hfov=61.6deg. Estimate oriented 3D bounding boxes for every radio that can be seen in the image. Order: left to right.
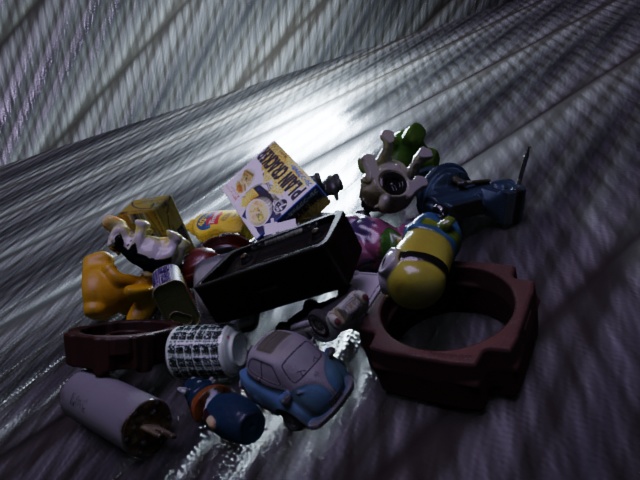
[{"bbox_3d":[-0.057,0.039,0.788,0.230,0.073,0.131,-18,19,25],"label":"radio"}]

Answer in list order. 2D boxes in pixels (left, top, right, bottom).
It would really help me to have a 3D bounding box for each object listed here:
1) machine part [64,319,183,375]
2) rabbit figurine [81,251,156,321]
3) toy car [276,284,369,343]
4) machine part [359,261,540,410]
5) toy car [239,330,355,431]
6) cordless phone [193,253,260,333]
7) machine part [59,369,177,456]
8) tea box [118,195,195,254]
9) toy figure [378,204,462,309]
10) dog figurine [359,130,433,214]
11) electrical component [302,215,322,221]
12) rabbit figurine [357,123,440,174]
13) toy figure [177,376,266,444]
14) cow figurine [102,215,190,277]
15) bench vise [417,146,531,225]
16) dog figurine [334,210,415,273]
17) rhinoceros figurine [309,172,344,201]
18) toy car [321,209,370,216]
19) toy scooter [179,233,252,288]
[{"bbox_3d":[-0.305,0.163,0.845,0.179,0.056,0.179,0,1,0],"label":"machine part"},{"bbox_3d":[-0.360,0.090,1.028,0.173,0.121,0.162,-6,20,-20],"label":"rabbit figurine"},{"bbox_3d":[0.001,0.113,0.757,0.073,0.056,0.202,-37,3,-31],"label":"toy car"},{"bbox_3d":[0.170,0.115,0.701,0.202,0.087,0.201,4,34,32],"label":"machine part"},{"bbox_3d":[-0.041,0.168,0.708,0.162,0.102,0.109,13,39,41],"label":"toy car"},{"bbox_3d":[-0.153,0.103,0.918,0.147,0.088,0.184,-12,32,9],"label":"cordless phone"},{"bbox_3d":[-0.289,0.236,0.751,0.243,0.079,0.079,8,37,38],"label":"machine part"},{"bbox_3d":[-0.329,-0.001,1.111,0.098,0.169,0.068,-4,32,21],"label":"tea box"},{"bbox_3d":[0.144,0.018,0.718,0.089,0.082,0.180,3,31,38],"label":"toy figure"},{"bbox_3d":[0.114,-0.081,0.995,0.121,0.190,0.172,34,57,7],"label":"dog figurine"},{"bbox_3d":[-0.002,-0.002,1.016,0.078,0.102,0.045,13,-4,-11],"label":"electrical component"},{"bbox_3d":[0.159,-0.164,1.196,0.159,0.121,0.170,4,49,41],"label":"rabbit figurine"},{"bbox_3d":[-0.135,0.222,0.710,0.155,0.064,0.058,8,74,47],"label":"toy figure"},{"bbox_3d":[-0.341,0.014,1.014,0.167,0.068,0.098,16,76,7],"label":"cow figurine"},{"bbox_3d":[0.258,-0.098,1.011,0.224,0.128,0.241,-24,32,-19],"label":"bench vise"},{"bbox_3d":[0.094,0.023,0.895,0.219,0.108,0.191,9,36,36],"label":"dog figurine"},{"bbox_3d":[-0.040,-0.094,1.193,0.190,0.112,0.073,-26,45,11],"label":"rhinoceros figurine"},{"bbox_3d":[0.012,-0.034,1.101,0.202,0.053,0.089,5,15,34],"label":"toy car"},{"bbox_3d":[-0.188,0.036,1.068,0.135,0.075,0.184,3,29,32],"label":"toy scooter"}]
